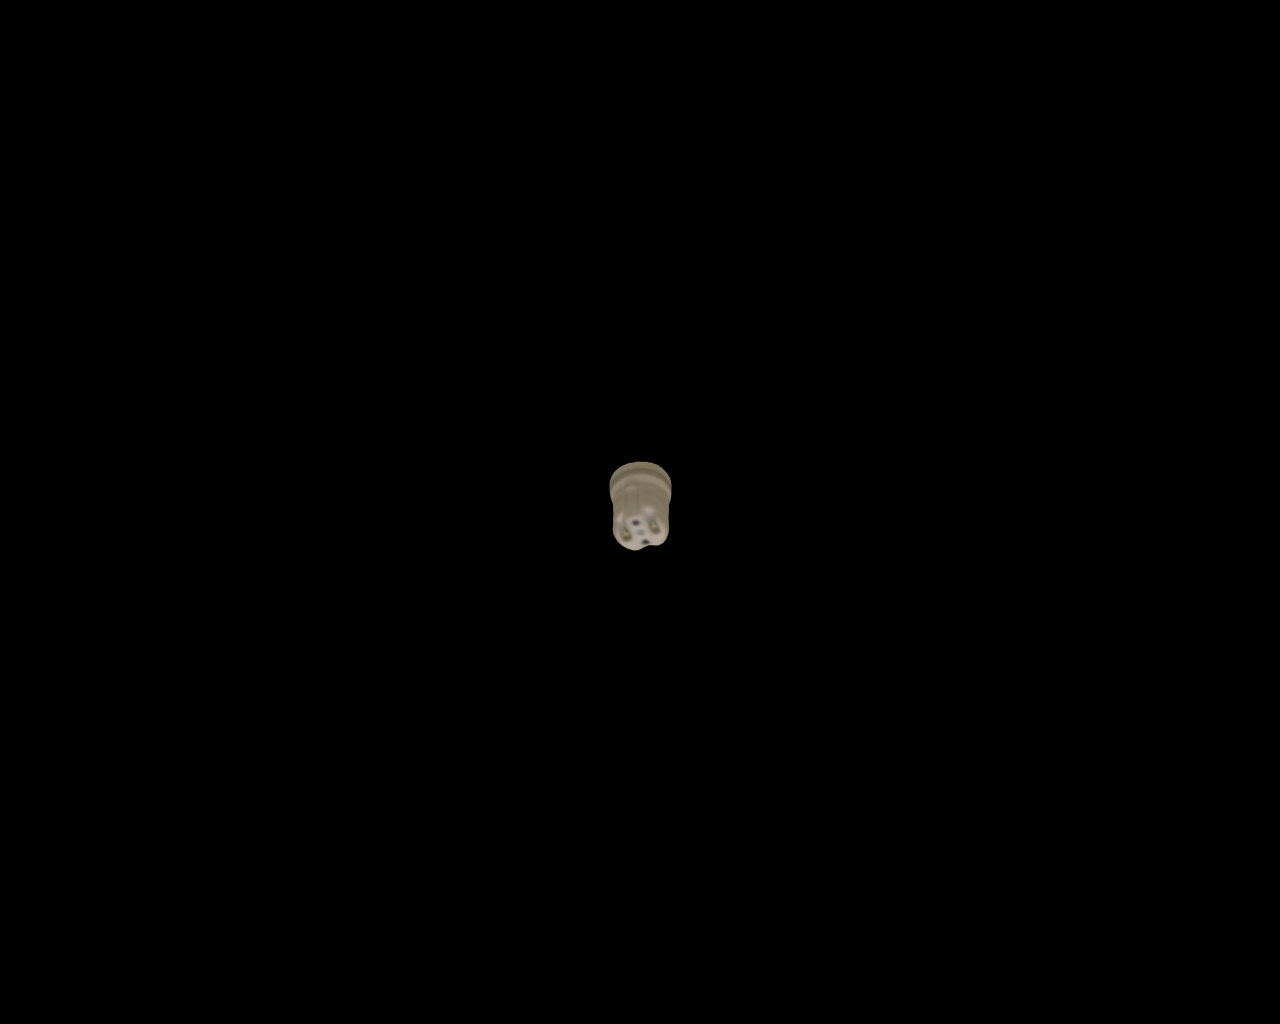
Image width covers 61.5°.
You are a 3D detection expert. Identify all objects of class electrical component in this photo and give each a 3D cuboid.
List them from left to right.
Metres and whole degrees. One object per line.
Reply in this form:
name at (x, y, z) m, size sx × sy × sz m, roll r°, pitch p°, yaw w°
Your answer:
electrical component at (0.001, -0.003, 0.650) m, size 0.040 × 0.040 × 0.046 m, roll 0°, pitch 44°, yaw 0°
